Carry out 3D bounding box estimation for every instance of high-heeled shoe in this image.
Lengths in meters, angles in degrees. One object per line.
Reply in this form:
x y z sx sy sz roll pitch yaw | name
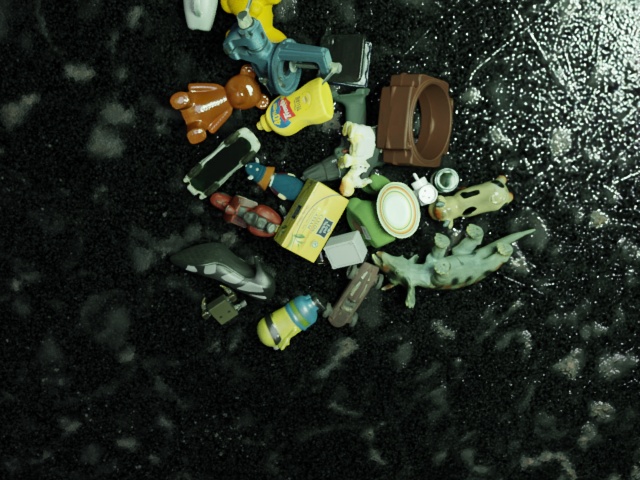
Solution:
-0.233 0.087 1.309 0.249 0.086 0.145 2 130 10 | high-heeled shoe

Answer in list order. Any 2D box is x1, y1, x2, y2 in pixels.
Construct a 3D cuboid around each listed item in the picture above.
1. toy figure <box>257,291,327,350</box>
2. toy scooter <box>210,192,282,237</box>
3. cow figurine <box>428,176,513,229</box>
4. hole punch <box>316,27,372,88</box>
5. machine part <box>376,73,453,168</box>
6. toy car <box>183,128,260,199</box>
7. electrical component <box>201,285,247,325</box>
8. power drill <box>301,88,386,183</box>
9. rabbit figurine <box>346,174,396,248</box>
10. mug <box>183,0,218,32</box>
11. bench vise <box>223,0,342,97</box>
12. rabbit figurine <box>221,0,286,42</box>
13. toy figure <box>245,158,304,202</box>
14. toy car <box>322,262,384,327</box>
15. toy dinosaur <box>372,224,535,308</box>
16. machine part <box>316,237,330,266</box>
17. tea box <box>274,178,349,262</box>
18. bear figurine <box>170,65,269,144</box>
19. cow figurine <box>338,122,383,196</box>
-0.072 0.193 1.323 0.180 0.082 0.089 -40 89 6 | toy figure
-0.170 -0.058 1.244 0.184 0.135 0.075 25 94 -11 | toy scooter
0.357 -0.088 1.296 0.195 0.127 0.085 -14 99 27 | cow figurine
0.059 -0.414 1.247 0.116 0.092 0.142 10 102 22 | hole punch
0.222 -0.267 1.223 0.201 0.087 0.201 -5 104 -49 | machine part
-0.230 -0.179 1.260 0.202 0.056 0.073 -41 107 2 | toy car
-0.242 0.159 1.319 0.102 0.045 0.078 -38 129 3 | electrical component
0.055 -0.248 1.266 0.232 0.086 0.207 -10 96 -6 | power drill
0.149 -0.080 1.302 0.170 0.121 0.159 -32 95 -19 | rabbit figurine
-0.262 -0.516 1.181 0.081 0.110 0.107 1 112 -13 | mug
-0.072 -0.387 1.124 0.241 0.223 0.129 14 59 23 | bench vise
-0.136 -0.476 1.196 0.162 0.122 0.173 -28 119 2 | rabbit figurine
-0.108 -0.138 1.277 0.154 0.064 0.057 24 133 -5 | toy figure
0.079 0.138 1.311 0.089 0.053 0.202 25 122 -11 | toy car
0.334 0.066 1.323 0.405 0.192 0.131 -6 58 -18 | toy dinosaur
-0.003 -0.004 1.320 0.084 0.039 0.138 -19 99 -11 | machine part
-0.021 -0.046 1.249 0.098 0.068 0.169 27 92 -26 | tea box
-0.218 -0.308 1.206 0.196 0.132 0.120 -19 113 3 | bear figurine
0.094 -0.179 1.221 0.098 0.068 0.167 4 101 -17 | cow figurine
